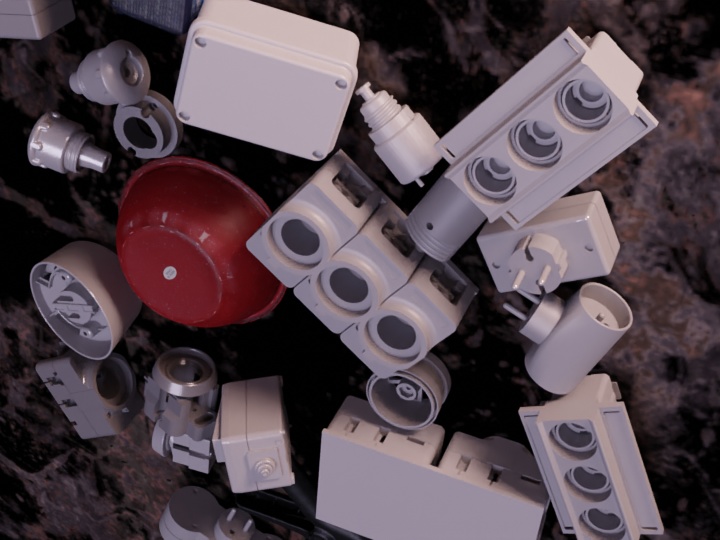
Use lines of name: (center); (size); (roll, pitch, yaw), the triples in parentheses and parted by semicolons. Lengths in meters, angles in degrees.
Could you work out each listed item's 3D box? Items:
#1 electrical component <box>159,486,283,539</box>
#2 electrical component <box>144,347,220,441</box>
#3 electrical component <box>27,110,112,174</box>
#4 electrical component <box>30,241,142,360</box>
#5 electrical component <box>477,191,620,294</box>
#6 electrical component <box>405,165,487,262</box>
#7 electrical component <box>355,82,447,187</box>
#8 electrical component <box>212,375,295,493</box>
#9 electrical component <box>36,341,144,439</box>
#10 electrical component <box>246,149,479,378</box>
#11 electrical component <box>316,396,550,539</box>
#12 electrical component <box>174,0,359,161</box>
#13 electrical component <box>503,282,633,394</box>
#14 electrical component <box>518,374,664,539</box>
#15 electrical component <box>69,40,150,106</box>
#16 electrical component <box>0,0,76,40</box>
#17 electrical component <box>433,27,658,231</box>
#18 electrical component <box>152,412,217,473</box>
electrical component: (-0.125, 0.257, 1.050); (0.138, 0.052, 0.073); (32, 130, 3)
electrical component: (-0.158, 0.106, 0.957); (0.078, 0.058, 0.057); (36, 130, 28)
electrical component: (-0.232, -0.097, 0.866); (0.062, 0.048, 0.048); (22, 129, 2)
electrical component: (-0.242, 0.026, 0.941); (0.099, 0.064, 0.099); (13, 127, 18)
electrical component: (0.123, -0.009, 0.729); (0.083, 0.075, 0.047); (-11, 116, 32)
electrical component: (0.064, -0.040, 0.758); (0.043, 0.043, 0.081); (38, 131, -2)
electrical component: (0.025, -0.095, 0.741); (0.040, 0.040, 0.078); (-30, 105, 38)
electrical component: (-0.091, 0.144, 0.918); (0.061, 0.096, 0.061); (-8, 122, -1)
electrical component: (-0.250, 0.108, 1.011); (0.056, 0.050, 0.089); (-13, 115, 33)
electrical component: (0.000, 0.000, 0.805); (0.150, 0.061, 0.089); (45, 130, -8)
electrical component: (0.062, 0.183, 0.901); (0.186, 0.060, 0.105); (17, 128, 15)
electrical component: (-0.063, -0.129, 0.729); (0.113, 0.057, 0.078); (15, 130, -7)
electrical component: (0.141, 0.040, 0.774); (0.079, 0.044, 0.077); (33, 130, 2)
electrical component: (0.178, 0.143, 0.814); (0.079, 0.063, 0.121); (-8, 118, 30)
electrical component: (-0.193, -0.146, 0.813); (0.062, 0.048, 0.048); (-3, 121, 37)
electrical component: (-0.258, -0.215, 0.794); (0.066, 0.047, 0.076); (8, 125, 22)
electrical component: (0.118, -0.091, 0.682); (0.079, 0.063, 0.121); (45, 130, -8)
electrical component: (-0.160, 0.155, 1.003); (0.055, 0.048, 0.066); (14, 128, 8)
